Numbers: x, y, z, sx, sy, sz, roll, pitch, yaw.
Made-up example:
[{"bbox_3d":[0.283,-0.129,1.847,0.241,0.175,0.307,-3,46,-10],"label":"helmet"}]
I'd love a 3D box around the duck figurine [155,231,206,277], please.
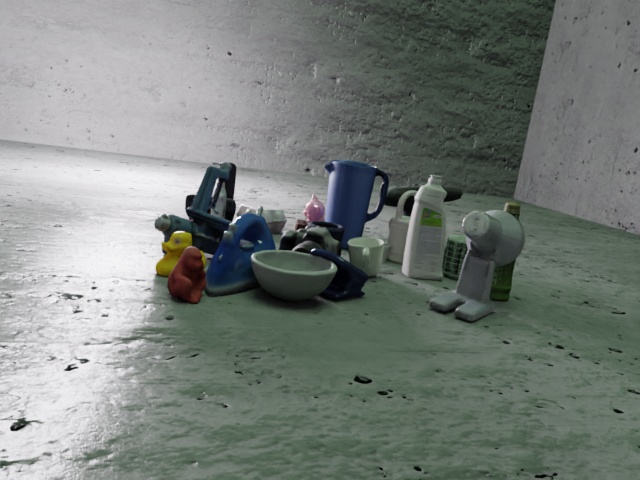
[{"bbox_3d":[-0.276,0.025,1.151,0.105,0.086,0.077,-3,16,-42],"label":"duck figurine"}]

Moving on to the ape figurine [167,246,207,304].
[{"bbox_3d":[-0.231,0.057,1.015,0.075,0.092,0.078,16,14,32],"label":"ape figurine"}]

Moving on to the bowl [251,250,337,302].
[{"bbox_3d":[-0.053,0.074,1.102,0.167,0.075,0.167,8,12,-1],"label":"bowl"}]

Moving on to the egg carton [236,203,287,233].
[{"bbox_3d":[-0.175,-0.066,1.692,0.108,0.069,0.149,-4,17,-45],"label":"egg carton"}]

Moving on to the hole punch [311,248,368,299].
[{"bbox_3d":[0.037,0.064,1.173,0.101,0.091,0.108,-3,17,-44],"label":"hole punch"}]

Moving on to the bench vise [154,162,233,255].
[{"bbox_3d":[-0.252,-0.061,1.250,0.121,0.220,0.208,13,13,21],"label":"bench vise"}]

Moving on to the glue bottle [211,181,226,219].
[{"bbox_3d":[-0.270,-0.098,1.527,0.037,0.173,0.078,7,12,-7],"label":"glue bottle"}]

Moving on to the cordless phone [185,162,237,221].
[{"bbox_3d":[-0.313,-0.140,1.665,0.148,0.185,0.094,6,12,-11],"label":"cordless phone"}]

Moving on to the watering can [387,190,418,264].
[{"bbox_3d":[0.245,-0.035,1.537,0.172,0.194,0.101,17,15,36],"label":"watering can"}]

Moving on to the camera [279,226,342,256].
[{"bbox_3d":[-0.033,0.022,1.301,0.143,0.101,0.137,12,12,15],"label":"camera"}]

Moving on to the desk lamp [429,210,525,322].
[{"bbox_3d":[0.333,0.041,1.189,0.117,0.213,0.204,16,14,33],"label":"desk lamp"}]

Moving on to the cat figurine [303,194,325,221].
[{"bbox_3d":[-0.012,-0.084,1.774,0.067,0.118,0.128,11,12,13],"label":"cat figurine"}]

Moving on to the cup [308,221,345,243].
[{"bbox_3d":[0.013,0.005,1.426,0.091,0.095,0.118,11,12,11],"label":"cup"}]

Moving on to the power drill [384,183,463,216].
[{"bbox_3d":[0.293,-0.071,1.702,0.229,0.208,0.076,11,12,13],"label":"power drill"}]

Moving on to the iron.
[{"bbox_3d":[-0.160,0.014,1.151,0.118,0.141,0.259,10,12,10],"label":"iron"}]
